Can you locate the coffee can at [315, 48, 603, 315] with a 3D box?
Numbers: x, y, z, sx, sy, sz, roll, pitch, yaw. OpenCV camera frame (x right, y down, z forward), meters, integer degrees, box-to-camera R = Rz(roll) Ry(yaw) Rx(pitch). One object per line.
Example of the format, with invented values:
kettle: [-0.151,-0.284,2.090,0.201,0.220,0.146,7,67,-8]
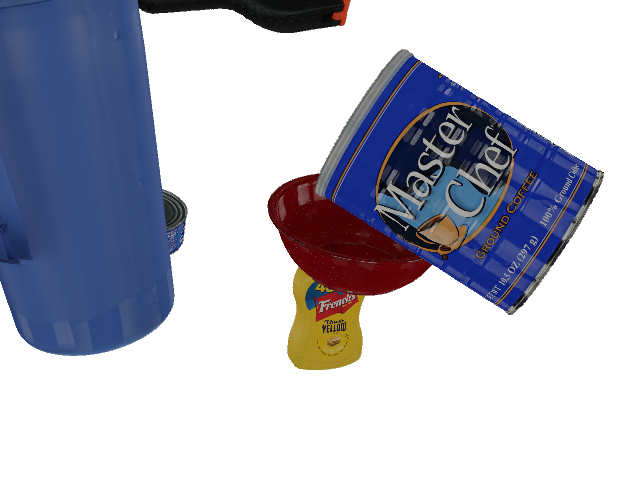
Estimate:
coffee can: [0.082,-0.035,0.644,0.140,0.103,0.103,33,3,5]

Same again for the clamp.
clamp: [-0.059,-0.221,0.876,0.171,0.120,0.039,11,-26,-5]

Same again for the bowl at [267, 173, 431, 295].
bowl: [0.033,0.000,0.906,0.162,0.055,0.162,6,28,-3]

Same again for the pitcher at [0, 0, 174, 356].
pitcher: [-0.169,-0.048,0.663,0.149,0.243,0.145,-11,28,-9]

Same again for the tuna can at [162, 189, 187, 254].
tuna can: [-0.168,-0.017,0.991,0.086,0.034,0.086,8,30,-5]

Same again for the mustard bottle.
mustard bottle: [0.012,0.069,1.353,0.096,0.192,0.058,-5,26,-20]
